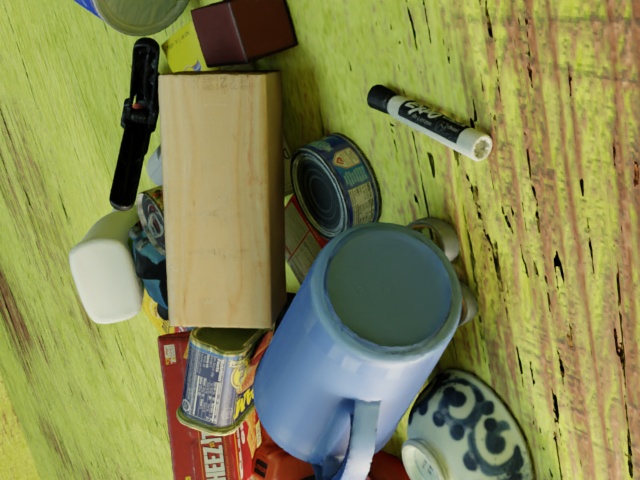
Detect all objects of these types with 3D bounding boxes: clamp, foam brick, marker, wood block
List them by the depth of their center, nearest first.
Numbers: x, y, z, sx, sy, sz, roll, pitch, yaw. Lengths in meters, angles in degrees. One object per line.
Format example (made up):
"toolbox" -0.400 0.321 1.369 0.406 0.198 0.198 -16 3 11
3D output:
"marker" 0.073 -0.084 0.747 0.121 0.020 0.020 35 141 46
"foam brick" -0.063 -0.176 0.885 0.078 0.052 0.051 9 121 58
"wood block" -0.080 -0.038 0.898 0.090 0.090 0.206 -63 -27 -77
"clamp" -0.184 -0.116 1.082 0.210 0.036 0.164 -141 62 -81

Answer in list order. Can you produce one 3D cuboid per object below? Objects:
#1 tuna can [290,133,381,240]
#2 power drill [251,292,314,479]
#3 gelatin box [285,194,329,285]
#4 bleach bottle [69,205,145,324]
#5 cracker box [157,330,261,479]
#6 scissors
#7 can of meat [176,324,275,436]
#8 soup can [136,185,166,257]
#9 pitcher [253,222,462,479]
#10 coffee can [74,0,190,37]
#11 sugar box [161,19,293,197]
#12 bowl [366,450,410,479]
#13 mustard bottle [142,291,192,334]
"tuna can" 0.011 -0.043 0.882 0.086 0.033 0.086 44 147 38
"power drill" -0.034 0.143 1.039 0.185 0.057 0.187 167 100 -75
"gelatin box" -0.006 0.001 0.959 0.073 0.030 0.089 58 154 11
"bleach bottle" -0.237 0.006 1.263 0.251 0.068 0.102 -100 -2 -70
"cracker box" -0.111 0.174 1.127 0.213 0.072 0.164 54 -151 -86
"scissors" 0.070 0.042 0.867 0.096 0.016 0.202 60 154 9
"can of meat" -0.081 0.110 0.950 0.057 0.102 0.084 17 114 15
"soup can" -0.122 -0.034 1.061 0.069 0.102 0.068 43 147 38
"pitcher" 0.027 0.094 0.824 0.149 0.144 0.243 47 156 12
"coffee can" -0.195 -0.261 1.000 0.140 0.102 0.103 37 143 44
"sugar box" -0.082 -0.115 0.981 0.093 0.048 0.176 -13 99 64
"bowl" 0.063 0.259 1.024 0.162 0.055 0.162 43 146 38
"mustard bottle" -0.148 0.116 1.292 0.192 0.058 0.096 48 139 30
